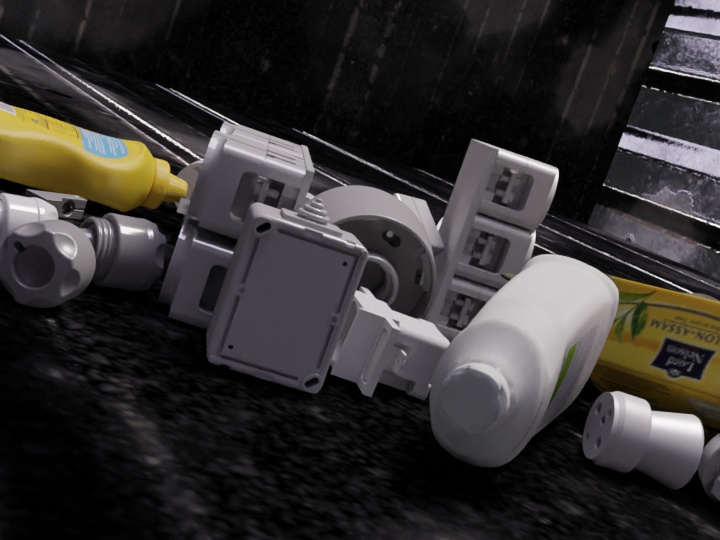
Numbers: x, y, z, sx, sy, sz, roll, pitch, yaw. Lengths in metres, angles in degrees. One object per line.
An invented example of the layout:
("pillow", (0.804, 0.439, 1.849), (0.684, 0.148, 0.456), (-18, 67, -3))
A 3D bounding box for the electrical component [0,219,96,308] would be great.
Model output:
("electrical component", (-0.157, -0.005, 0.554), (0.043, 0.043, 0.062), (20, 8, 2))

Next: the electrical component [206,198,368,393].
("electrical component", (-0.038, 0.007, 0.568), (0.062, 0.096, 0.061), (18, 8, -11))

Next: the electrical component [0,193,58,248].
("electrical component", (-0.206, -0.027, 0.612), (0.061, 0.035, 0.035), (10, 13, -37))

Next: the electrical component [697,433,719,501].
("electrical component", (0.227, 0.122, 0.615), (0.066, 0.048, 0.055), (16, 17, -24))

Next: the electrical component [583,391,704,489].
("electrical component", (0.163, 0.098, 0.622), (0.055, 0.045, 0.045), (18, 9, -7))

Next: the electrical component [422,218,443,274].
("electrical component", (0.095, -0.015, 1.006), (0.056, 0.089, 0.050), (22, 9, 12))

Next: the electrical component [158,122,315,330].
("electrical component", (-0.077, -0.032, 0.685), (0.060, 0.105, 0.186), (19, 9, -7))

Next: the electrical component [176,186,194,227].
("electrical component", (-0.113, -0.042, 0.870), (0.066, 0.048, 0.055), (16, 2, -23))

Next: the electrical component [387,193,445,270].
("electrical component", (0.007, -0.019, 0.833), (0.076, 0.083, 0.047), (10, 52, -47))

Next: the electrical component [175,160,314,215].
("electrical component", (-0.098, -0.055, 0.950), (0.138, 0.052, 0.073), (19, 9, -4))

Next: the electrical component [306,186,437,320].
("electrical component", (0.000, 0.000, 0.692), (0.099, 0.099, 0.064), (18, 15, -11))

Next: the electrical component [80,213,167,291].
("electrical component", (-0.147, -0.012, 0.618), (0.062, 0.043, 0.043), (11, 13, -37))

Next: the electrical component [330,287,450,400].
("electrical component", (0.015, 0.044, 0.629), (0.064, 0.042, 0.081), (20, 11, -17))

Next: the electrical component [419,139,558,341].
("electrical component", (0.099, -0.020, 0.847), (0.062, 0.150, 0.089), (18, 9, -7))
